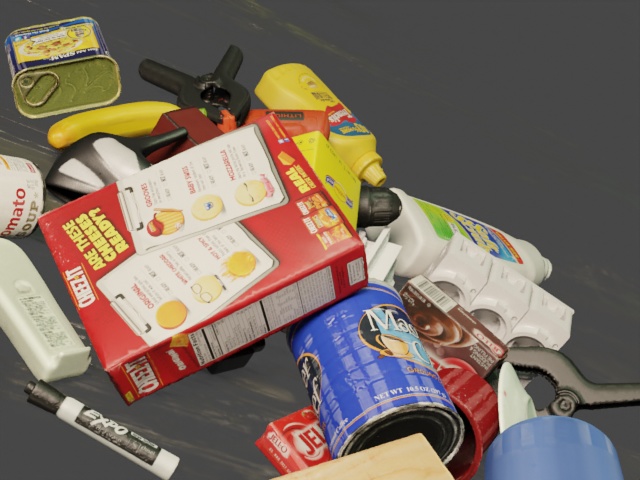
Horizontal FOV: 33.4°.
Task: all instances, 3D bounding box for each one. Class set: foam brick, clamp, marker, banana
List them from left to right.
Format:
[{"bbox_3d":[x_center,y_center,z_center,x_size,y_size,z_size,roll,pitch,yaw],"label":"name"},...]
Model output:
[{"bbox_3d":[-0.157,0.135,0.762,0.121,0.020,0.020,31,30,-5],"label":"marker"},{"bbox_3d":[-0.201,-0.113,1.041,0.197,0.070,0.037,-22,98,-49],"label":"banana"},{"bbox_3d":[-0.138,-0.084,1.043,0.051,0.078,0.052,44,32,13],"label":"foam brick"},{"bbox_3d":[-0.133,-0.162,1.162,0.120,0.039,0.171,-12,36,-6],"label":"clamp"},{"bbox_3d":[0.237,0.175,1.035,0.210,0.164,0.036,23,-17,16],"label":"clamp"}]

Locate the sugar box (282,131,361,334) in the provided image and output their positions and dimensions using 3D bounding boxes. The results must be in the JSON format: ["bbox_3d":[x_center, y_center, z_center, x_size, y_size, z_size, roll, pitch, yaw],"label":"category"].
[{"bbox_3d":[-0.006,0.001,0.949,0.093,0.048,0.176,45,40,-48],"label":"sugar box"}]

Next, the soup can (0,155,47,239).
[{"bbox_3d":[-0.276,-0.037,0.836,0.102,0.069,0.068,6,39,-49],"label":"soup can"}]

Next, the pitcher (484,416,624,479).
[{"bbox_3d":[0.167,0.249,0.785,0.149,0.145,0.242,28,34,-13],"label":"pitcher"}]

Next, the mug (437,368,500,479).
[{"bbox_3d":[0.099,0.152,0.926,0.117,0.093,0.081,38,24,15],"label":"mug"}]

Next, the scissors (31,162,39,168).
[{"bbox_3d":[-0.334,-0.069,0.887,0.096,0.016,0.201,42,30,11],"label":"scissors"}]

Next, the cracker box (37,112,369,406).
[{"bbox_3d":[-0.092,0.011,0.846,0.213,0.072,0.164,-26,55,-10],"label":"cracker box"}]

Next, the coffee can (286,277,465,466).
[{"bbox_3d":[0.041,0.113,0.845,0.102,0.103,0.140,14,34,-32],"label":"coffee can"}]

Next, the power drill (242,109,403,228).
[{"bbox_3d":[-0.016,-0.071,1.112,0.184,0.057,0.187,0,33,-7],"label":"power drill"}]

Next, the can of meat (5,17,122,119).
[{"bbox_3d":[-0.254,-0.171,1.047,0.102,0.057,0.084,-14,44,-14],"label":"can of meat"}]

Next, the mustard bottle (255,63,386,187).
[{"bbox_3d":[0.012,-0.133,1.284,0.192,0.058,0.096,48,31,22],"label":"mustard bottle"}]

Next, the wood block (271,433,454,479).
[{"bbox_3d":[-0.001,0.210,0.708,0.205,0.091,0.090,-7,49,-40],"label":"wood block"}]

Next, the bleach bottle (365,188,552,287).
[{"bbox_3d":[0.174,0.011,1.234,0.250,0.068,0.103,11,38,-38],"label":"bleach bottle"}]

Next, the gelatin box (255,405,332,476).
[{"bbox_3d":[0.003,0.170,0.859,0.073,0.030,0.089,47,31,22],"label":"gelatin box"}]

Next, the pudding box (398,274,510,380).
[{"bbox_3d":[0.107,0.101,1.005,0.113,0.090,0.039,42,29,15],"label":"pudding box"}]
